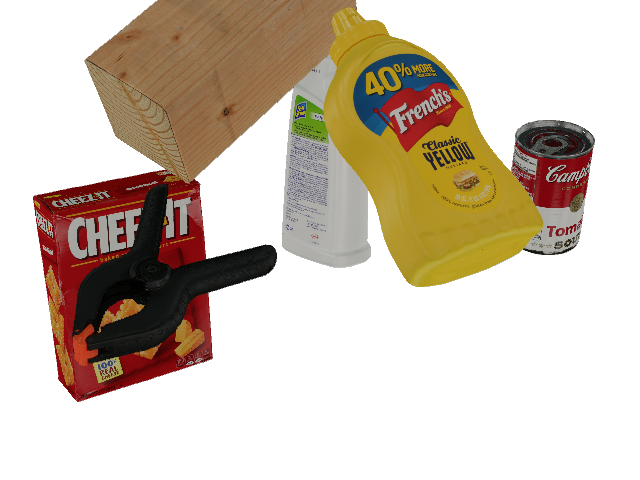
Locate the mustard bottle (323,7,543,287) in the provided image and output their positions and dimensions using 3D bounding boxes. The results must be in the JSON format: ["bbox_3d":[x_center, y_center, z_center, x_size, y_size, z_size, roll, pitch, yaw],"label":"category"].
[{"bbox_3d":[0.056,-0.069,0.676,0.096,0.192,0.058,-17,-22,-26],"label":"mustard bottle"}]

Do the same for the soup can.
[{"bbox_3d":[0.202,-0.047,0.949,0.068,0.102,0.068,0,33,0],"label":"soup can"}]

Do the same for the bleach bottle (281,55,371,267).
[{"bbox_3d":[0.011,-0.104,1.139,0.103,0.251,0.067,18,23,39],"label":"bleach bottle"}]

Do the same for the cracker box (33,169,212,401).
[{"bbox_3d":[-0.204,0.045,1.133,0.163,0.214,0.072,-14,25,-29],"label":"cracker box"}]

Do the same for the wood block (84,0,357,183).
[{"bbox_3d":[-0.071,-0.156,0.846,0.090,0.205,0.091,33,-25,27],"label":"wood block"}]

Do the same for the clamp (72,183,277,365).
[{"bbox_3d":[-0.129,0.023,0.800,0.120,0.039,0.171,33,49,28],"label":"clamp"}]
